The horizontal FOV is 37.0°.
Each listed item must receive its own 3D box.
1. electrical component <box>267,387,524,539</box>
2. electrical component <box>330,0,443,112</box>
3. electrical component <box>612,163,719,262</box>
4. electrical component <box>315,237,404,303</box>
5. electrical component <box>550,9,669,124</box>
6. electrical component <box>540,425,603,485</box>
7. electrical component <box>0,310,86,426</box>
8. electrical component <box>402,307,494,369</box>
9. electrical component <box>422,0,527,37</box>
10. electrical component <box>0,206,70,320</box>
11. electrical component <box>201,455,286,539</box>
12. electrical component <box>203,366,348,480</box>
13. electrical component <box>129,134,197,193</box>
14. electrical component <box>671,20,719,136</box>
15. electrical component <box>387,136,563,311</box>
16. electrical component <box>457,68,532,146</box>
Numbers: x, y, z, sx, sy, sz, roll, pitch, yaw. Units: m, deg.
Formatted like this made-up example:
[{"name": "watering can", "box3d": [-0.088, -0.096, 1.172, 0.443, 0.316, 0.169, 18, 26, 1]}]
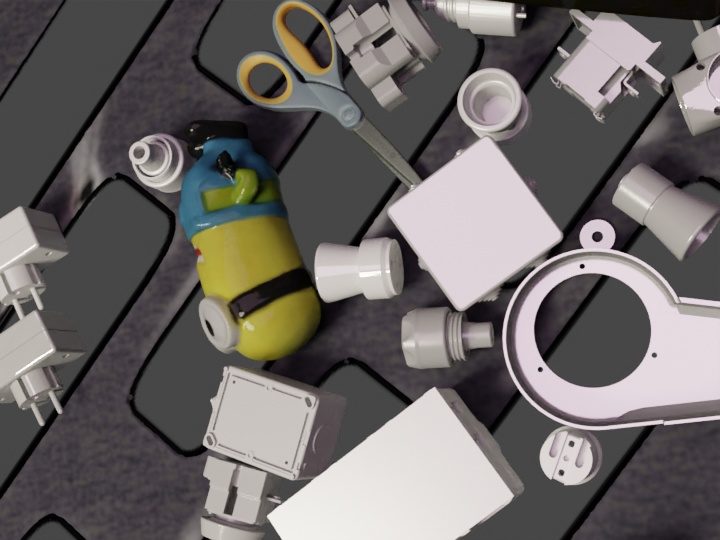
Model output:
[{"name": "electrical component", "box3d": [0.027, 0.161, 0.747, 0.150, 0.062, 0.089, -39, 75, 10]}, {"name": "electrical component", "box3d": [0.023, -0.165, 0.784, 0.057, 0.058, 0.078, -34, 76, 14]}, {"name": "electrical component", "box3d": [0.204, -0.042, 0.724, 0.065, 0.044, 0.044, 40, 97, 22]}, {"name": "electrical component", "box3d": [0.000, 0.000, 0.781, 0.055, 0.045, 0.045, -5, 83, 17]}, {"name": "electrical component", "box3d": [0.171, -0.140, 0.743, 0.081, 0.042, 0.063, 43, 101, 17]}, {"name": "electrical component", "box3d": [0.141, 0.125, 0.722, 0.040, 0.046, 0.040, -2, 84, 17]}, {"name": "electrical component", "box3d": [-0.260, 0.085, 0.853, 0.083, 0.047, 0.075, -33, 76, 12]}, {"name": "electrical component", "box3d": [0.062, 0.047, 0.757, 0.062, 0.043, 0.043, -4, 83, 16]}, {"name": "electrical component", "box3d": [0.084, -0.191, 0.776, 0.078, 0.040, 0.040, 8, 87, 18]}, {"name": "electrical component", "box3d": [-0.278, 0.004, 0.867, 0.083, 0.047, 0.075, -31, 76, 12]}, {"name": "electrical component", "box3d": [-0.089, 0.172, 0.792, 0.066, 0.048, 0.055, 12, 81, 18]}, {"name": "electrical component", "box3d": [-0.065, 0.109, 0.785, 0.096, 0.061, 0.061, 15, 89, 26]}, {"name": "electrical component", "box3d": [-0.155, -0.084, 0.829, 0.043, 0.062, 0.043, -2, 84, 17]}, {"name": "electrical component", "box3d": [0.246, -0.140, 0.717, 0.077, 0.044, 0.079, -21, 79, 15]}, {"name": "electrical component", "box3d": [0.081, -0.032, 0.750, 0.100, 0.048, 0.099, -36, 84, 9]}, {"name": "electrical component", "box3d": [0.096, -0.113, 0.756, 0.045, 0.055, 0.045, -2, 84, 17]}]
